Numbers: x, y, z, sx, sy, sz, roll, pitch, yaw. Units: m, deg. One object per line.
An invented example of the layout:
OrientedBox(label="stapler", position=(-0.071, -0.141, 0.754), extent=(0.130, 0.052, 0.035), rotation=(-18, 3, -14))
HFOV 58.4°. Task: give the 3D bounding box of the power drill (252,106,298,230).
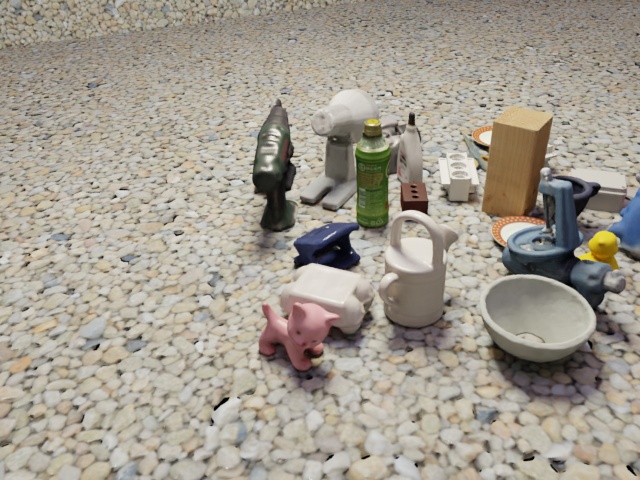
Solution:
OrientedBox(label="power drill", position=(-0.091, -0.139, 1.179), extent=(0.075, 0.209, 0.229), rotation=(-1, 35, 4))

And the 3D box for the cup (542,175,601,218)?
OrientedBox(label="cup", position=(0.493, -0.070, 1.135), extent=(0.118, 0.095, 0.091), rotation=(-9, 35, -9))

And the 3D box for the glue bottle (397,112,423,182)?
OrientedBox(label="glue bottle", position=(0.202, -0.205, 1.282), extent=(0.037, 0.173, 0.078), rotation=(-15, 36, -16))

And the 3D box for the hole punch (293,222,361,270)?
OrientedBox(label="hole punch", position=(0.010, 0.004, 1.069), extent=(0.109, 0.091, 0.100), rotation=(-27, 41, -30))

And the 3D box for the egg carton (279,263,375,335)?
OrientedBox(label="egg carton", position=(0.011, 0.097, 0.953), extent=(0.150, 0.069, 0.107), rotation=(12, 37, 20))

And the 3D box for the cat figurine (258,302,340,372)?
OrientedBox(label="cat figurine", position=(-0.035, 0.130, 0.867), extent=(0.127, 0.118, 0.067), rotation=(16, 39, 26))

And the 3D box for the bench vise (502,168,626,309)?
OrientedBox(label="bench vise", position=(0.405, -0.002, 0.933), extent=(0.206, 0.220, 0.122), rotation=(22, 42, 32))

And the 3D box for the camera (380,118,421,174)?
OrientedBox(label="camera", position=(0.184, -0.245, 1.406), extent=(0.137, 0.101, 0.142), rotation=(-15, 37, -17))

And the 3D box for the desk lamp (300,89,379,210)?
OrientedBox(label="desk lamp", position=(0.043, -0.209, 1.266), extent=(0.117, 0.214, 0.204), rotation=(15, 39, 24))

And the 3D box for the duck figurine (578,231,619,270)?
OrientedBox(label="duck figurine", position=(0.489, 0.028, 1.002), extent=(0.077, 0.086, 0.105), rotation=(24, 43, 34))

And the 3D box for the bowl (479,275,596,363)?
OrientedBox(label="bowl", position=(0.325, 0.131, 0.876), extent=(0.167, 0.075, 0.167), rotation=(-2, 35, 2))

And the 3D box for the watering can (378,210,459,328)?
OrientedBox(label="watering can", position=(0.157, 0.033, 0.924), extent=(0.100, 0.194, 0.173), rotation=(12, 38, 21))

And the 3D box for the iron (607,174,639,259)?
OrientedBox(label="iron", position=(0.665, -0.025, 1.016), extent=(0.257, 0.141, 0.119), rotation=(22, 42, 32))

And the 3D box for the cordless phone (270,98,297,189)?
OrientedBox(label="cordless phone", position=(-0.109, -0.220, 1.318), extent=(0.094, 0.185, 0.147), rotation=(-1, 35, 3))
